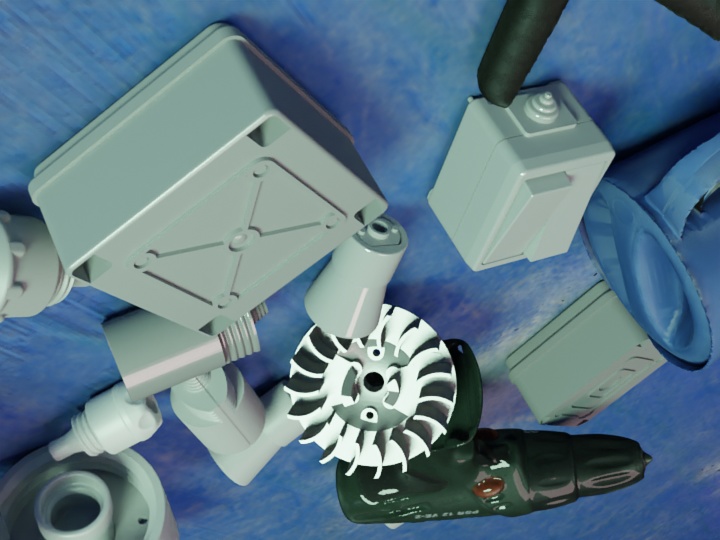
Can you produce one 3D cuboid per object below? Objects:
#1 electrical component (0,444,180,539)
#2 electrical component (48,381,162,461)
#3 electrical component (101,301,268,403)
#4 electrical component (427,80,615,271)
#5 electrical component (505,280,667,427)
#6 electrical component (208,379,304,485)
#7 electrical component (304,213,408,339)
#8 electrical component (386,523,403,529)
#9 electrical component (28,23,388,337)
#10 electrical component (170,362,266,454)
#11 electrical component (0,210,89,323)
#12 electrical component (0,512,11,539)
[{"bbox_3d":[-0.158,0.145,0.605,0.108,0.108,0.060,-18,143,-19],"label":"electrical component"},{"bbox_3d":[-0.143,0.087,0.596,0.061,0.035,0.035,-27,151,1],"label":"electrical component"},{"bbox_3d":[-0.086,0.032,0.550,0.081,0.043,0.043,-21,150,-14],"label":"electrical component"},{"bbox_3d":[0.085,-0.050,0.556,0.062,0.061,0.096,-14,148,-26],"label":"electrical component"},{"bbox_3d":[0.178,0.065,0.826,0.113,0.057,0.078,-43,148,25],"label":"electrical component"},{"bbox_3d":[-0.061,0.101,0.686,0.065,0.044,0.044,-38,151,5],"label":"electrical component"},{"bbox_3d":[0.000,0.000,0.581,0.044,0.044,0.065,-9,140,-33],"label":"electrical component"},{"bbox_3d":[0.044,0.188,0.919,0.078,0.040,0.040,-35,151,9],"label":"electrical component"},{"bbox_3d":[-0.061,-0.033,0.456,0.109,0.056,0.109,-36,151,12],"label":"electrical component"},{"bbox_3d":[-0.085,0.073,0.616,0.043,0.043,0.081,-27,151,-4],"label":"electrical component"},{"bbox_3d":[-0.139,-0.002,0.449,0.048,0.048,0.062,-46,154,27],"label":"electrical component"},{"bbox_3d":[-0.219,0.115,0.497,0.056,0.108,0.108,-34,151,3],"label":"electrical component"}]
